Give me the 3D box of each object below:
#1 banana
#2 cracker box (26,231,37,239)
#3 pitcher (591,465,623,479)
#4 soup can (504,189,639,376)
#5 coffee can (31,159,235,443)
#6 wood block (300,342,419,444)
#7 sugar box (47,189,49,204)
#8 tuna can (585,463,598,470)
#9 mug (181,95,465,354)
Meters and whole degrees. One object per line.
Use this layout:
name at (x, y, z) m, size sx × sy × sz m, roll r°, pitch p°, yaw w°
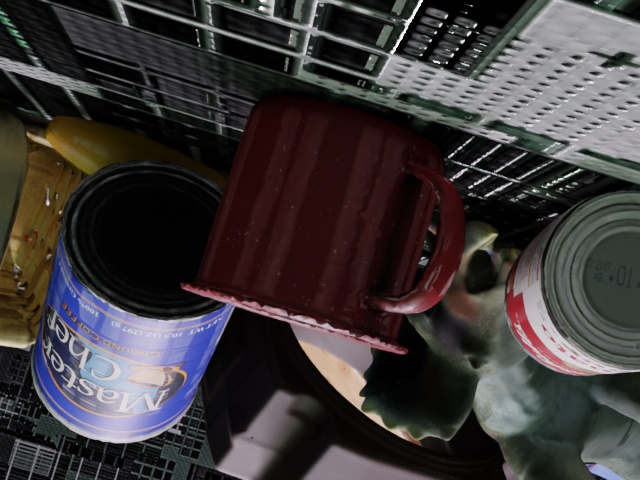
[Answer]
banana at (-0.090, -0.032, 0.657) m, size 0.070 × 0.037 × 0.197 m, roll 13°, pitch 173°, yaw 21°
cracker box at (-0.257, -0.016, 1.094) m, size 0.164 × 0.072 × 0.213 m, roll 13°, pitch 174°, yaw 33°
pitcher at (0.239, 0.174, 1.179) m, size 0.243 × 0.149 × 0.144 m, roll 18°, pitch -174°, yaw 17°
soup can at (0.115, 0.020, 0.431) m, size 0.068 × 0.068 × 0.102 m, roll 16°, pitch 173°, yaw 5°
coffee can at (-0.103, 0.038, 0.602) m, size 0.102 × 0.102 × 0.140 m, roll 17°, pitch 140°, yaw -9°
wood block at (0.051, 0.116, 0.922) m, size 0.090 × 0.090 × 0.206 m, roll 5°, pitch 139°, yaw 44°
sugar box at (-0.265, -0.061, 0.829) m, size 0.176 × 0.048 × 0.093 m, roll 22°, pitch 172°, yaw -33°
tuna can at (0.162, 0.124, 0.742) m, size 0.086 × 0.086 × 0.034 m, roll 18°, pitch 137°, yaw -14°
mug at (0.008, -0.005, 0.414) m, size 0.093 × 0.081 × 0.117 m, roll 21°, pitch 172°, yaw -39°
